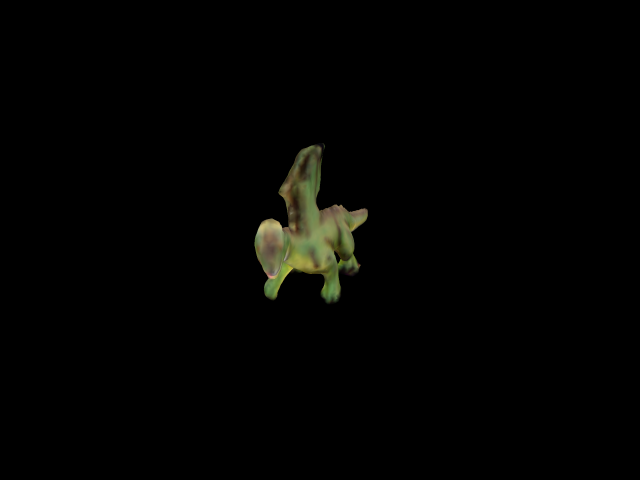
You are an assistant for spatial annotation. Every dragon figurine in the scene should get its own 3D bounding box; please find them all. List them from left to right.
[{"bbox_3d":[0.003,-0.043,0.850,0.122,0.237,0.419,12,35,19],"label":"dragon figurine"}]
